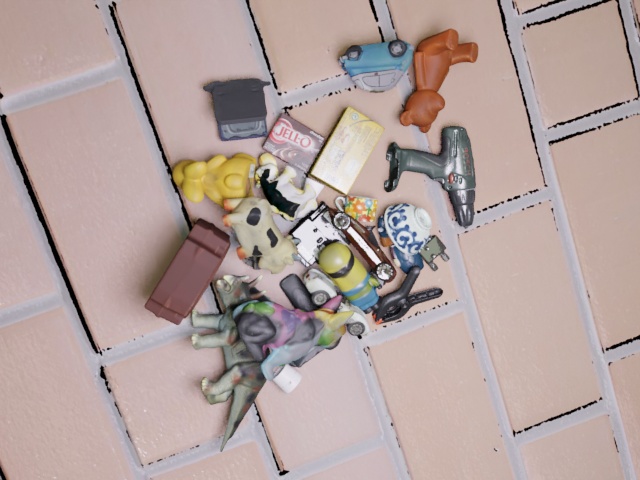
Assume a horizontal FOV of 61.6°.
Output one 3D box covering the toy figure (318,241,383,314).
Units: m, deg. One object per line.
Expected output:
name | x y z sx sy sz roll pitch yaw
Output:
toy figure | 0.069 0.080 1.150 0.082 0.089 0.180 -39 105 -9

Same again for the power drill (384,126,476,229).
power drill | 0.252 -0.140 1.207 0.207 0.086 0.231 1 94 -4

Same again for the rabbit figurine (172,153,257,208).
rabbit figurine | -0.232 -0.122 1.124 0.173 0.162 0.121 12 107 9

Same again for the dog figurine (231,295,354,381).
dog figurine | -0.045 0.166 1.084 0.219 0.109 0.191 -29 117 -9

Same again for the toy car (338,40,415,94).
toy car | 0.124 -0.368 1.153 0.162 0.109 0.102 -9 102 -3

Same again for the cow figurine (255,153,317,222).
cow figurine | -0.091 -0.110 1.145 0.098 0.068 0.167 -39 68 -21

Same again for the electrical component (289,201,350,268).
electrical component | -0.002 -0.004 1.199 0.134 0.058 0.115 -42 97 -1

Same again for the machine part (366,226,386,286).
machine part | 0.125 0.036 1.217 0.039 0.084 0.139 -21 86 27

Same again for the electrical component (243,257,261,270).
electrical component | -0.135 0.014 1.193 0.078 0.045 0.102 -9 101 -35

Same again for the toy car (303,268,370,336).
toy car | 0.041 0.142 1.196 0.056 0.074 0.201 -44 111 10

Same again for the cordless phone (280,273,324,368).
cordless phone | -0.056 0.180 1.211 0.146 0.089 0.184 -35 88 -5

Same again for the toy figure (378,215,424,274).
toy figure | 0.177 0.011 1.224 0.058 0.064 0.154 -32 96 40

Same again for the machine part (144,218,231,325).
machine part | -0.265 0.062 1.099 0.087 0.201 0.201 30 91 -11

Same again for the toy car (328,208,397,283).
toy car | 0.090 0.006 1.131 0.053 0.089 0.202 -39 92 5

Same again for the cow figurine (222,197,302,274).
cow figurine | -0.113 -0.007 1.105 0.127 0.085 0.194 -11 131 8

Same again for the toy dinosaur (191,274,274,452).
toy dinosaur | -0.172 0.253 1.180 0.192 0.131 0.404 -11 103 -6

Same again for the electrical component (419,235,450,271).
electrical component | 0.258 0.024 1.253 0.063 0.021 0.094 -40 100 -1

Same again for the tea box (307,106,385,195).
tea box | 0.056 -0.194 1.181 0.098 0.068 0.169 31 90 -10

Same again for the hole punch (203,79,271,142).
hole punch | -0.169 -0.275 1.145 0.142 0.092 0.116 -8 67 -4

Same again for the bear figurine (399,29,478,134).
bear figurine | 0.249 -0.335 1.163 0.120 0.132 0.195 12 87 -42
